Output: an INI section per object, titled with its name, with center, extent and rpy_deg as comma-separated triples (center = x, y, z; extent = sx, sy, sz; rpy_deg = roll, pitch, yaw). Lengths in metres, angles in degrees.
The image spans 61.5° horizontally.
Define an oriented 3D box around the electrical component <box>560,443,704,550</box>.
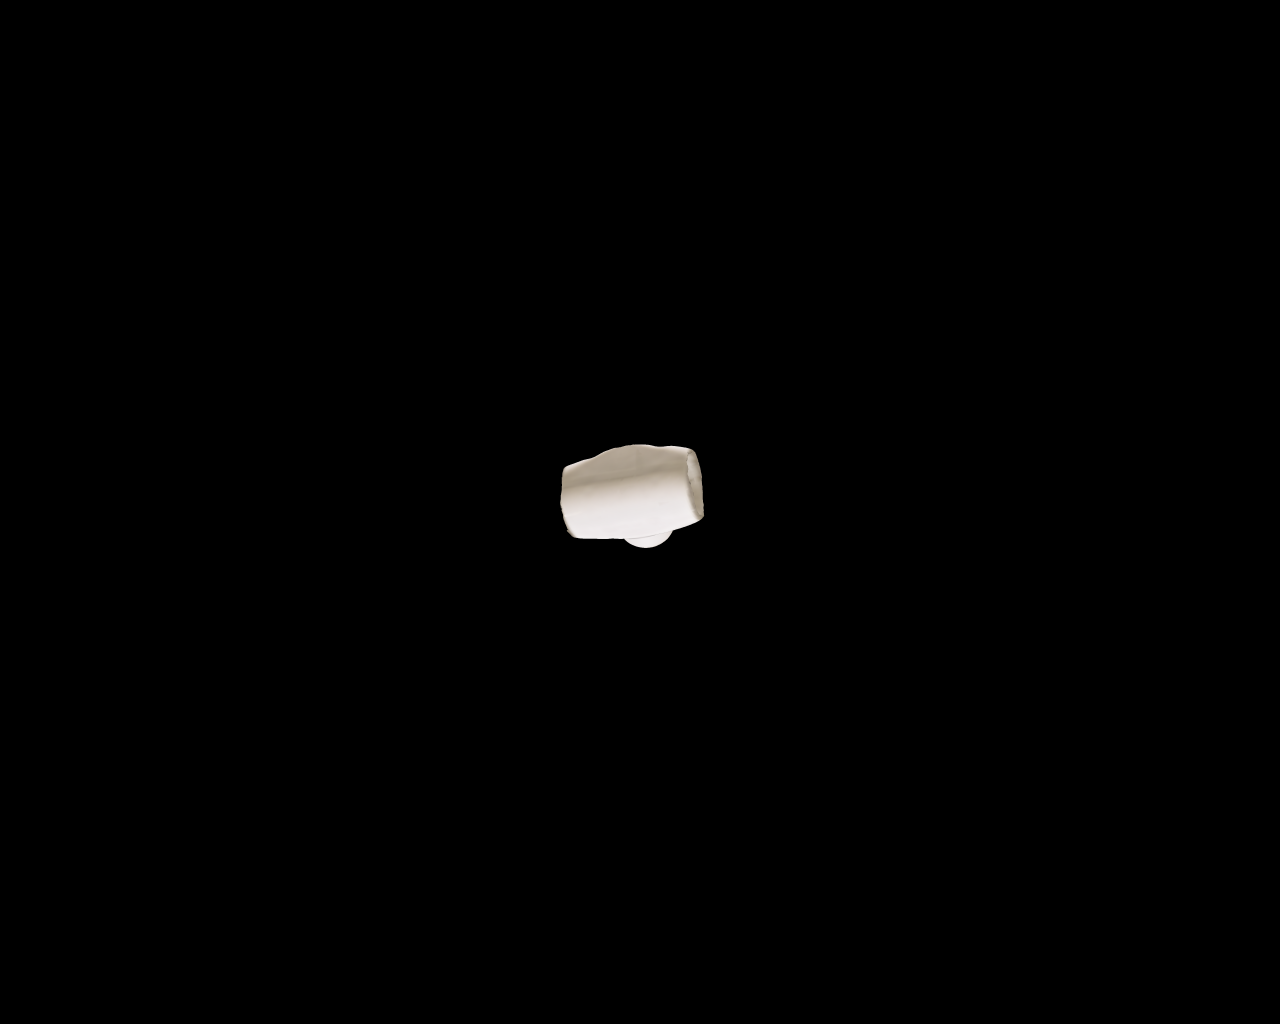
[electrical component]
center = 0.001, -0.003, 0.650
extent = 0.077, 0.044, 0.079
rpy_deg = -8, -32, 14
